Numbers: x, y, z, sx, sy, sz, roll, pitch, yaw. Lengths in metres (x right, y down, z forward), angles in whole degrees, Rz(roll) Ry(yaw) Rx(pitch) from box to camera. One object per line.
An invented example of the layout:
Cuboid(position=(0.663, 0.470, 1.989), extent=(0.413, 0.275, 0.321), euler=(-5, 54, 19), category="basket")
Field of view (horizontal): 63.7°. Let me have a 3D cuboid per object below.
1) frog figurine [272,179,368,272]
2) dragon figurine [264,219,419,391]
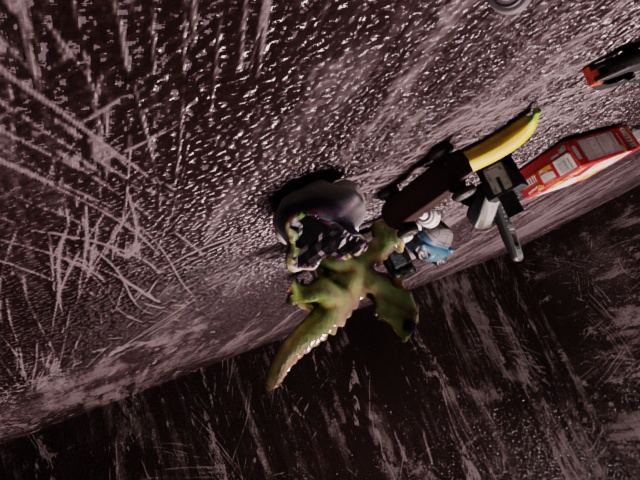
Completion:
Cuboid(position=(0.002, -0.037, 0.731), extent=(0.136, 0.121, 0.162), euler=(-38, -162, 20), category="frog figurine")
Cuboid(position=(0.067, 0.113, 0.952), extent=(0.243, 0.420, 0.119), euler=(15, 146, 4), category="dragon figurine")
